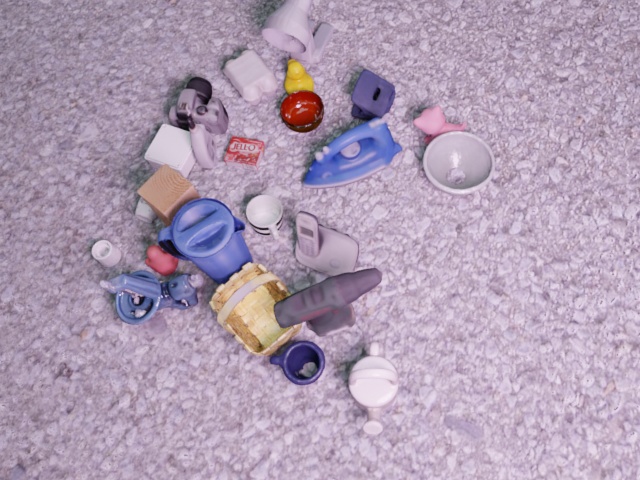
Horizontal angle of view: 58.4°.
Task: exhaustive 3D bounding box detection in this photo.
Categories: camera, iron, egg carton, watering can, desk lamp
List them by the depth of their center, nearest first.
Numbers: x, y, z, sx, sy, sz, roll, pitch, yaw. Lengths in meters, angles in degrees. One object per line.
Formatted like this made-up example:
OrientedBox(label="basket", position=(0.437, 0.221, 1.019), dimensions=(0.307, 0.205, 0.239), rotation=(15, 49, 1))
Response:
OrientedBox(label="watering can", position=(0.108, 0.290, 1.135), dimensions=(0.101, 0.194, 0.172), rotation=(-20, 67, -2))
OrientedBox(label="iron", position=(0.066, -0.215, 1.371), dimensions=(0.258, 0.141, 0.118), rotation=(-28, 68, -5))
OrientedBox(label="desk lamp", position=(-0.055, -0.554, 1.481), dimensions=(0.117, 0.214, 0.203), rotation=(18, 71, 13))
OrientedBox(label="camera", position=(-0.311, -0.357, 1.489), dimensions=(0.143, 0.101, 0.137), rotation=(6, 69, 8))
OrientedBox(label="egg carton", position=(-0.183, -0.434, 1.524), dimensions=(0.107, 0.069, 0.150), rotation=(-35, 69, -8))

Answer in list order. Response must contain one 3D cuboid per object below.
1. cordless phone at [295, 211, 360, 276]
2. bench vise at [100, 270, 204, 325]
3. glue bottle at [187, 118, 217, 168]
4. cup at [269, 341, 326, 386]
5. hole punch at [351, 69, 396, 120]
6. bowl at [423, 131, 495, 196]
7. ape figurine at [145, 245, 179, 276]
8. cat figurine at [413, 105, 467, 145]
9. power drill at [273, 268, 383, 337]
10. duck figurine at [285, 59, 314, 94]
OrientedBox(label="cordless phone", position=(0.012, 0.005, 1.264), dimensions=(0.147, 0.185, 0.094), rotation=(17, 71, 12))
OrientedBox(label="bench vise", position=(-0.371, 0.099, 1.247), dimensions=(0.207, 0.220, 0.121), rotation=(-34, 69, -8))
OrientedBox(label="glue bottle", position=(-0.294, -0.248, 1.404), dimensions=(0.037, 0.173, 0.078), rotation=(1, 68, 7))
OrientedBox(label="cup", position=(-0.043, 0.267, 1.213), dimensions=(0.117, 0.095, 0.092), rotation=(2, 68, 7))
OrientedBox(label="hole punch", position=(0.137, -0.365, 1.452), dimensions=(0.101, 0.091, 0.109), rotation=(18, 71, 13))
OrientedBox(label="bowl", position=(0.326, -0.170, 1.363), dimensions=(0.167, 0.075, 0.167), rotation=(-2, 68, 5))
OrientedBox(label="ape figurine", position=(-0.375, 0.040, 1.340), dimensions=(0.078, 0.092, 0.076), rotation=(-14, 67, 0))
OrientedBox(label="cat figurine", position=(0.292, -0.278, 1.386), dimensions=(0.127, 0.118, 0.067), rotation=(13, 70, 11))
OrientedBox(label="power drill", position=(0.022, 0.134, 1.199), dimensions=(0.229, 0.208, 0.075), rotation=(-20, 67, -2))
OrientedBox(label="duck figurine", position=(-0.058, -0.425, 1.499), dimensions=(0.077, 0.086, 0.104), rotation=(-21, 67, -2))
